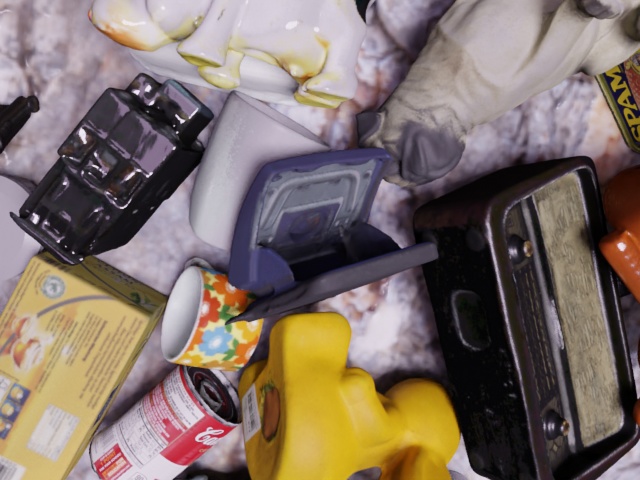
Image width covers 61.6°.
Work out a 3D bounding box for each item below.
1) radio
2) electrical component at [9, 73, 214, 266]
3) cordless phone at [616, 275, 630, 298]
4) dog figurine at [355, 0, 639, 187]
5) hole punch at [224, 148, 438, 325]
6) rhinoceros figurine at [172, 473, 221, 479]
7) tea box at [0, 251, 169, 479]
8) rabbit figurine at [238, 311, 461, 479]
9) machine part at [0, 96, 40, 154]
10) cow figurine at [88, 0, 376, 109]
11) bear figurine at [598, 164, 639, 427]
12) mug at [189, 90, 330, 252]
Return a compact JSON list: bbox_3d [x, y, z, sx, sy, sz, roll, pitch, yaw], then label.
[{"bbox_3d":[0.157,0.063,0.399,0.131,0.073,0.229,-18,97,-32],"label":"radio"},{"bbox_3d":[-0.134,-0.053,0.379,0.058,0.115,0.134,41,96,-8],"label":"electrical component"},{"bbox_3d":[0.329,0.032,0.436,0.184,0.089,0.146,-25,96,12],"label":"cordless phone"},{"bbox_3d":[0.132,-0.121,0.399,0.172,0.190,0.121,-2,58,-35],"label":"dog figurine"},{"bbox_3d":[-0.001,-0.001,0.374,0.142,0.116,0.092,-17,79,-38],"label":"hole punch"},{"bbox_3d":[-0.105,0.249,0.442,0.190,0.073,0.112,-24,86,3],"label":"rhinoceros figurine"},{"bbox_3d":[-0.204,0.100,0.417,0.098,0.068,0.169,31,93,-6],"label":"tea box"},{"bbox_3d":[0.040,0.139,0.395,0.173,0.162,0.121,11,125,-30],"label":"rabbit figurine"},{"bbox_3d":[-0.282,-0.070,0.397,0.139,0.084,0.039,-13,133,10],"label":"machine part"},{"bbox_3d":[-0.052,-0.146,0.333,0.167,0.068,0.098,14,94,-6],"label":"cow figurine"},{"bbox_3d":[0.263,0.039,0.358,0.120,0.132,0.195,-15,92,-9],"label":"bear figurine"},{"bbox_3d":[-0.045,-0.042,0.410,0.109,0.081,0.107,23,107,-39],"label":"mug"}]
